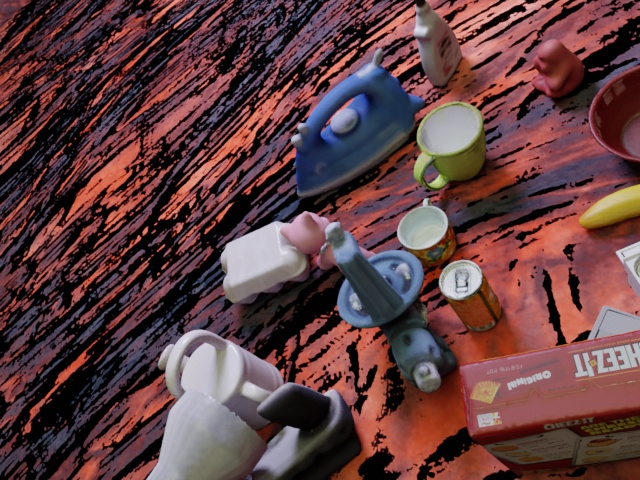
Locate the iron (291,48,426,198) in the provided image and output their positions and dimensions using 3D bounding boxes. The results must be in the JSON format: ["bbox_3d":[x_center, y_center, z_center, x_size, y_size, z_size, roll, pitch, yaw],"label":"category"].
[{"bbox_3d":[0.035,-0.186,0.929,0.258,0.142,0.118,-40,50,3],"label":"iron"}]

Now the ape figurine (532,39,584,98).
[{"bbox_3d":[0.338,-0.253,0.828,0.076,0.092,0.078,-3,61,29],"label":"ape figurine"}]

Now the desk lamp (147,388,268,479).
[{"bbox_3d":[-0.130,0.300,0.678,0.117,0.214,0.203,15,70,36],"label":"desk lamp"}]

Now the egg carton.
[{"bbox_3d":[-0.088,0.036,0.911,0.150,0.070,0.107,-25,52,15],"label":"egg carton"}]

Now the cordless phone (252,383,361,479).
[{"bbox_3d":[-0.044,0.232,0.689,0.147,0.186,0.094,-44,50,-1],"label":"cordless phone"}]

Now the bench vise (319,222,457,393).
[{"bbox_3d":[0.089,0.071,0.689,0.121,0.220,0.206,-46,50,-3],"label":"bench vise"}]

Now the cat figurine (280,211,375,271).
[{"bbox_3d":[0.008,0.003,0.844,0.127,0.118,0.067,27,77,38],"label":"cat figurine"}]

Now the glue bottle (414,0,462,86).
[{"bbox_3d":[0.179,-0.331,0.915,0.037,0.174,0.078,17,71,36],"label":"glue bottle"}]

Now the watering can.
[{"bbox_3d":[-0.143,0.186,0.769,0.172,0.195,0.101,-12,57,24],"label":"watering can"}]
